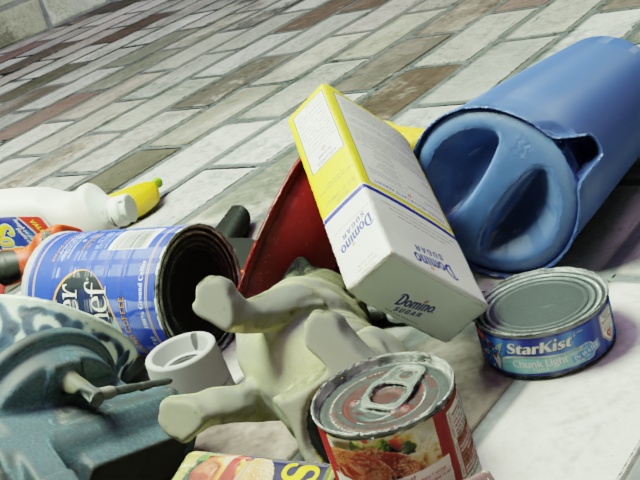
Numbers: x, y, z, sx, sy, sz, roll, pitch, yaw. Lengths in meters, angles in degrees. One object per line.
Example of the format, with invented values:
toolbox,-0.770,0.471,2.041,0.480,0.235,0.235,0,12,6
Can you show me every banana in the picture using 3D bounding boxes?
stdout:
banana,-0.253,-0.020,1.164,0.197,0.037,0.070,-23,5,-17

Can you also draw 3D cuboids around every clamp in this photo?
clamp,-0.097,0.016,0.944,0.164,0.036,0.210,-28,21,-26

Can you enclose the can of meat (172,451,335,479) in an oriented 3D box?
can of meat,-0.035,0.149,0.519,0.084,0.057,0.102,2,25,17

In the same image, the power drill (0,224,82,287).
power drill,-0.315,0.034,1.009,0.187,0.057,0.184,-14,1,-1

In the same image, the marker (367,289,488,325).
marker,0.079,0.048,0.752,0.121,0.020,0.020,-7,23,25

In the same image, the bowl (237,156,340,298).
bowl,-0.005,0.001,0.807,0.055,0.162,0.162,26,33,7

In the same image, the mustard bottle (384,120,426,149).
mustard bottle,0.042,-0.083,1.047,0.096,0.058,0.192,-31,25,-17

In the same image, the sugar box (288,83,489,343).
sugar box,0.040,-0.020,0.702,0.048,0.093,0.176,-43,39,25

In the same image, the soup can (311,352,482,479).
soup can,0.042,0.113,0.504,0.068,0.102,0.068,-15,21,6

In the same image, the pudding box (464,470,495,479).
pudding box,0.043,0.158,0.428,0.113,0.039,0.090,-24,57,-11

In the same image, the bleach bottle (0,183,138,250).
bleach bottle,-0.306,-0.015,1.090,0.251,0.102,0.068,-12,23,18

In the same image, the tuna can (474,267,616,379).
tuna can,0.141,0.052,0.673,0.086,0.034,0.086,-15,21,6

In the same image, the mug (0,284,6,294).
mug,-0.281,0.095,0.832,0.093,0.081,0.117,-9,22,21

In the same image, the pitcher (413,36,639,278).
pitcher,0.177,-0.075,0.847,0.149,0.145,0.242,24,37,25

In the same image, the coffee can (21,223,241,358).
coffee can,-0.146,0.041,0.830,0.141,0.103,0.102,-3,26,33
